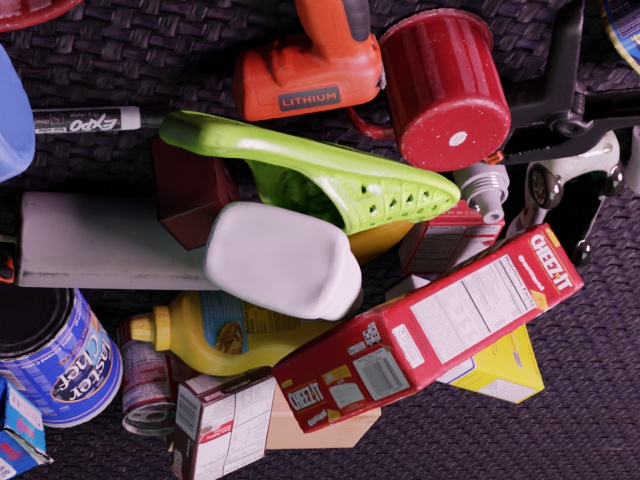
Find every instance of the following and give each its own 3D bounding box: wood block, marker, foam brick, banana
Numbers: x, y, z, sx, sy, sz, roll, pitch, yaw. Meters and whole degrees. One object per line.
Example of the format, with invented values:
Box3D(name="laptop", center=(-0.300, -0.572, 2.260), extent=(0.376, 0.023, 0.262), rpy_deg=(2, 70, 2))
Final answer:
Box3D(name="wood block", center=(-0.054, 0.161, 1.114), extent=(0.205, 0.090, 0.091), rpy_deg=(3, 145, -21))
Box3D(name="marker", center=(-0.162, -0.087, 0.768), extent=(0.121, 0.020, 0.020), rpy_deg=(-4, 146, -11))
Box3D(name="foam brick", center=(-0.093, -0.041, 0.807), extent=(0.051, 0.078, 0.053), rpy_deg=(-20, 148, 11))
Box3D(name="banana", center=(-0.008, 0.011, 0.946), extent=(0.198, 0.037, 0.069), rpy_deg=(-11, 150, 0))

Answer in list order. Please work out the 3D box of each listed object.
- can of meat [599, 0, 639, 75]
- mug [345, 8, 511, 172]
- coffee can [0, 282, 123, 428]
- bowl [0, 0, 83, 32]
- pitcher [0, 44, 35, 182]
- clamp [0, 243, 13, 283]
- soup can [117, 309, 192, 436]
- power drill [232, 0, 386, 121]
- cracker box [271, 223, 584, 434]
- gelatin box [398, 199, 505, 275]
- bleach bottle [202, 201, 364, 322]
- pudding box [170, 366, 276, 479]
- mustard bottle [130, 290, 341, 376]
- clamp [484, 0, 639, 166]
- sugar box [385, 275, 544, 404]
Box3D(name="can of meat", center=(0.257, -0.155, 0.756), extent=(0.084, 0.057, 0.102), rpy_deg=(-29, 142, 29))
Box3D(name="mug", center=(0.076, -0.101, 0.759), extent=(0.117, 0.081, 0.093), rpy_deg=(-8, 147, -4))
Box3D(name="coffee can", center=(-0.242, 0.091, 0.939), extent=(0.103, 0.103, 0.140), rpy_deg=(-12, 147, 1))
Box3D(name="bowl", center=(-0.190, -0.188, 0.574), extent=(0.162, 0.055, 0.162), rpy_deg=(-8, 147, -5))
Box3D(name="pitcher", center=(-0.316, -0.064, 0.674), extent=(0.243, 0.145, 0.149), rpy_deg=(-19, 159, 6))
Box3D(name="clamp", center=(-0.317, 0.004, 0.832), extent=(0.171, 0.039, 0.120), rpy_deg=(7, 166, -30))
Box3D(name="soup can", center=(-0.158, 0.126, 1.017), extent=(0.068, 0.102, 0.068), rpy_deg=(-8, 147, -5))
Box3D(name="power drill", center=(-0.032, -0.155, 0.669), extent=(0.184, 0.057, 0.187), rpy_deg=(-8, 148, 1))
Box3D(name="cracker box", center=(0.088, 0.072, 0.886), extent=(0.213, 0.072, 0.164), rpy_deg=(-25, 174, -38))
Box3D(name="gelatin box", center=(0.118, -0.003, 0.970), extent=(0.073, 0.030, 0.089), rpy_deg=(0, 146, -14))
Box3D(name="bleach bottle", center=(-0.007, 0.031, 0.828), extent=(0.103, 0.068, 0.250), rpy_deg=(18, 174, 15))
Box3D(name="pudding box", center=(-0.089, 0.169, 0.991), extent=(0.089, 0.039, 0.114), rpy_deg=(-19, 134, -38))
Box3D(name="mustard bottle", center=(-0.075, 0.076, 0.971), extent=(0.191, 0.096, 0.058), rpy_deg=(-2, 148, -14))
Box3D(name="clamp", center=(0.195, -0.096, 0.783), extent=(0.164, 0.036, 0.210), rpy_deg=(17, 158, -16))
Box3D(name="sugar box", center=(0.148, 0.102, 1.081), extent=(0.175, 0.093, 0.048), rpy_deg=(22, 134, -41))
